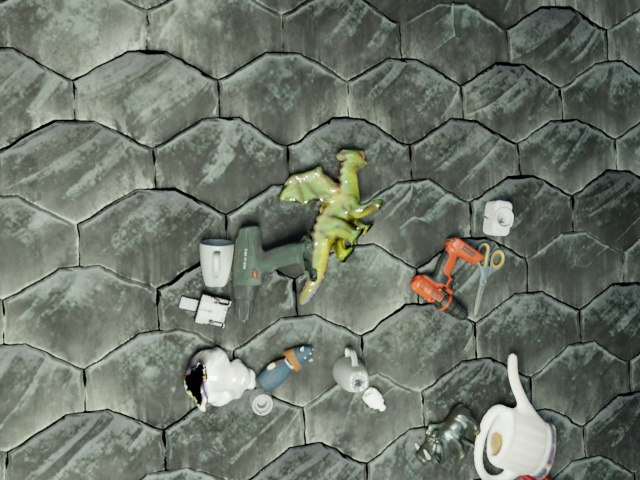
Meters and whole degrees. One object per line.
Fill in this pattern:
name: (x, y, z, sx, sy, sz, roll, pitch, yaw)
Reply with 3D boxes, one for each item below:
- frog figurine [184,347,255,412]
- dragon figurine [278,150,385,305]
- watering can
frog figurine: (-0.236, 0.323, 1.231, 0.160, 0.121, 0.138, -5, 81, -49)
dragon figurine: (0.004, -0.065, 1.301, 0.244, 0.121, 0.413, 39, 78, 7)
watering can: (0.543, 0.502, 1.398, 0.223, 0.104, 0.349, 22, 85, -13)
